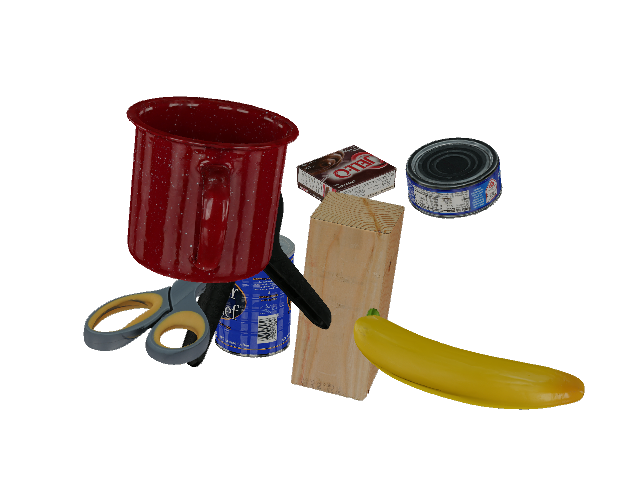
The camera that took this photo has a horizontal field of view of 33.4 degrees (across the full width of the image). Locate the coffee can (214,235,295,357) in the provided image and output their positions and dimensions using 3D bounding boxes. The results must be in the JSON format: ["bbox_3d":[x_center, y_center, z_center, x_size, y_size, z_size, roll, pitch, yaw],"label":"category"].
[{"bbox_3d":[-0.088,0.070,1.417,0.103,0.140,0.103,3,21,-1],"label":"coffee can"}]

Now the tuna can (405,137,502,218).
[{"bbox_3d":[0.120,-0.058,0.966,0.086,0.034,0.086,-8,36,5],"label":"tuna can"}]

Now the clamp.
[{"bbox_3d":[-0.062,0.004,0.996,0.164,0.210,0.036,-4,0,-39],"label":"clamp"}]

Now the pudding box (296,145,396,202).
[{"bbox_3d":[0.037,-0.089,1.500,0.113,0.039,0.090,-25,40,-33],"label":"pudding box"}]

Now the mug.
[{"bbox_3d":[-0.061,-0.023,0.579,0.093,0.081,0.117,4,21,-13],"label":"mug"}]

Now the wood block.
[{"bbox_3d":[0.030,0.062,1.199,0.090,0.206,0.090,12,24,11],"label":"wood block"}]

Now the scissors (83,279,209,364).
[{"bbox_3d":[-0.087,0.043,0.805,0.096,0.016,0.201,24,33,31],"label":"scissors"}]

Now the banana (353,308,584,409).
[{"bbox_3d":[0.092,0.087,0.786,0.198,0.037,0.069,19,37,38],"label":"banana"}]
